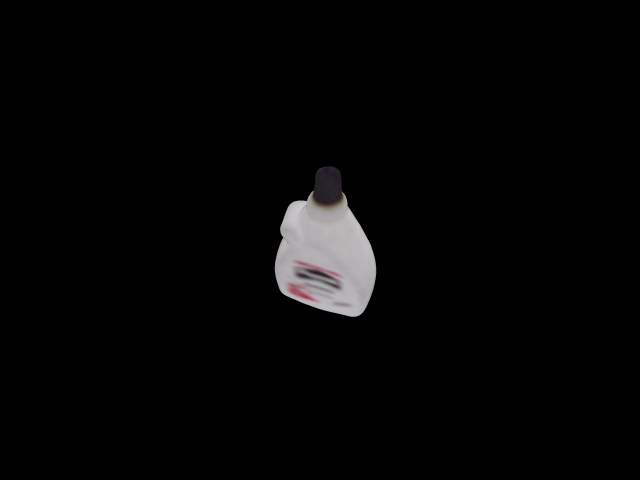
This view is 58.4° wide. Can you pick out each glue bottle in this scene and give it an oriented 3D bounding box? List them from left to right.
[{"bbox_3d":[0.004,0.001,0.400,0.078,0.173,0.037,13,62,7],"label":"glue bottle"}]
